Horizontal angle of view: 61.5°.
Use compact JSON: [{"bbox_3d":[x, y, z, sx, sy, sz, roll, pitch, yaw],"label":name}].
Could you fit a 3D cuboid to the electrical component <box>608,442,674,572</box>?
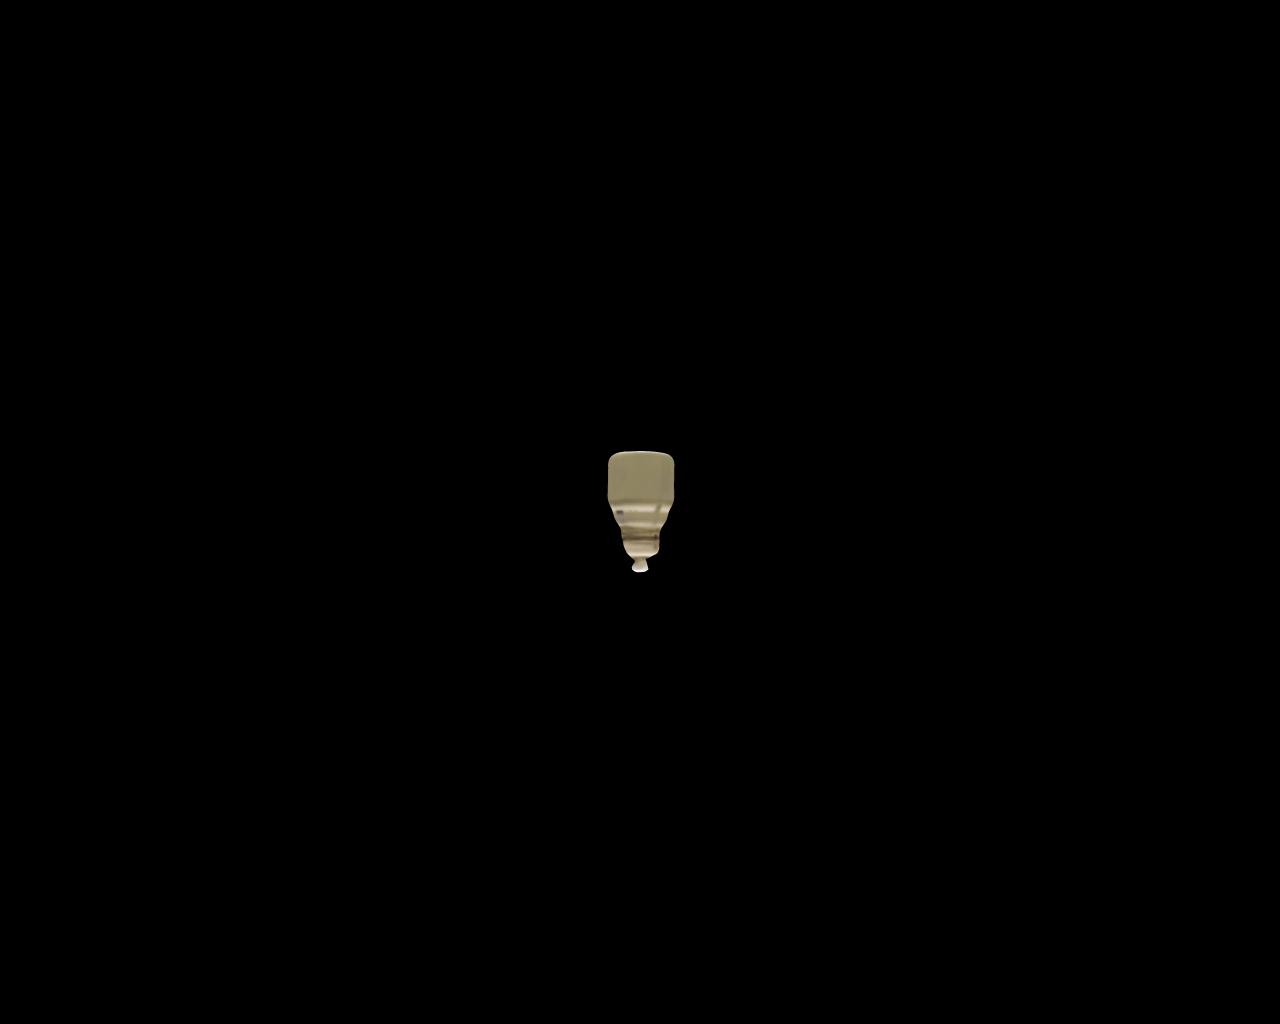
[{"bbox_3d":[0.001,-0.003,0.650,0.040,0.078,0.040,0,-3,0],"label":"electrical component"}]
